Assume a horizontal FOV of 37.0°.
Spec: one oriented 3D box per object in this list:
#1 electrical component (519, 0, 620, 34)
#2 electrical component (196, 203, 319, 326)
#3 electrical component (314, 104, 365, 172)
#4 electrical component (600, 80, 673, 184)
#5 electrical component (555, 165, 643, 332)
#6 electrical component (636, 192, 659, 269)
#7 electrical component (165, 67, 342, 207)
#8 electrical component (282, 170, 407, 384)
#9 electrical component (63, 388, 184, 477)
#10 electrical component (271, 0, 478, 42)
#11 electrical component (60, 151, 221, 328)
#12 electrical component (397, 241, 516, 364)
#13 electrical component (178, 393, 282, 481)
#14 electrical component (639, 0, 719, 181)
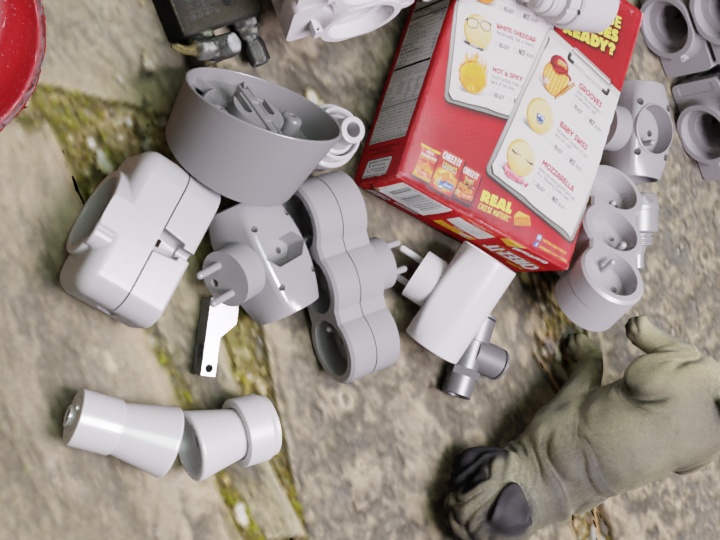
[{"bbox_3d":[0.143,-0.186,0.742,0.078,0.040,0.040,-1,90,-32],"label":"electrical component"},{"bbox_3d":[-0.072,-0.001,0.677,0.079,0.043,0.077,-33,101,-49],"label":"electrical component"},{"bbox_3d":[-0.020,-0.089,0.711,0.043,0.062,0.043,1,88,-31],"label":"electrical component"},{"bbox_3d":[0.207,-0.112,0.858,0.079,0.044,0.077,6,86,-32],"label":"electrical component"},{"bbox_3d":[0.174,-0.009,0.821,0.052,0.073,0.138,22,48,-11],"label":"electrical component"},{"bbox_3d":[0.225,-0.032,0.874,0.035,0.035,0.061,0,91,-31],"label":"electrical component"},{"bbox_3d":[-0.067,-0.087,0.660,0.099,0.064,0.099,25,33,-17],"label":"electrical component"},{"bbox_3d":[0.000,0.000,0.727,0.074,0.052,0.138,-19,99,-30],"label":"electrical component"},{"bbox_3d":[-0.144,0.095,0.645,0.065,0.044,0.044,20,79,-24],"label":"electrical component"},{"bbox_3d":[0.040,-0.204,0.664,0.186,0.105,0.060,-19,85,-13],"label":"electrical component"},{"bbox_3d":[-0.135,-0.020,0.645,0.059,0.054,0.095,33,72,-26],"label":"electrical component"},{"bbox_3d":[0.056,0.013,0.761,0.079,0.043,0.077,33,96,4],"label":"electrical component"},{"bbox_3d":[-0.083,0.104,0.679,0.055,0.045,0.045,-12,95,-31],"label":"electrical component"},{"bbox_3d":[0.307,-0.170,0.885,0.060,0.105,0.186,-31,105,-28],"label":"electrical component"}]
